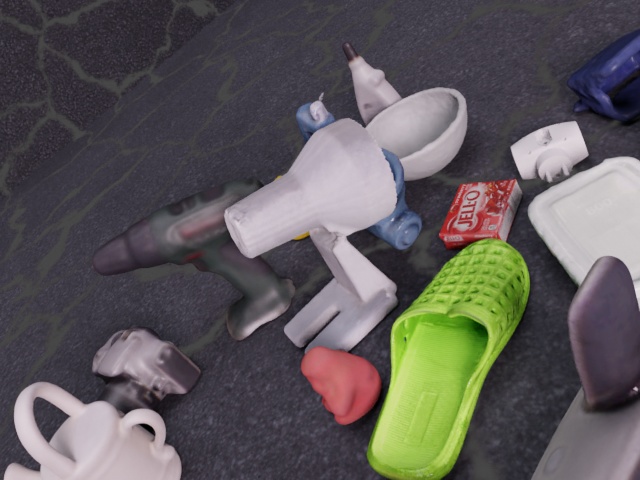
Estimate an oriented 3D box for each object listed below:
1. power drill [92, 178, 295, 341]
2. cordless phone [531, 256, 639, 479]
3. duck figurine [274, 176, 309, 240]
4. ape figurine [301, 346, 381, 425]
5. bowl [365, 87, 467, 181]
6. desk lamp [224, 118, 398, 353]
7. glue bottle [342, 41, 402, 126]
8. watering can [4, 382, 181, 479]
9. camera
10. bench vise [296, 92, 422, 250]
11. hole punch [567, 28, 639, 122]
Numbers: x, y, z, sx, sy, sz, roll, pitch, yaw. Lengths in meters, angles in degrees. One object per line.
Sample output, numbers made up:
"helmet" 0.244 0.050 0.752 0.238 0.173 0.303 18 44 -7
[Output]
"power drill" -0.139 0.031 0.741 0.229 0.209 0.075 -35 33 4
"cordless phone" 0.176 0.108 0.375 0.093 0.185 0.148 10 55 48
"duck figurine" -0.043 -0.063 0.881 0.077 0.086 0.104 -23 35 20
"ape figurine" 0.014 0.138 0.574 0.076 0.092 0.077 -25 35 18
"bowl" 0.140 -0.137 0.815 0.167 0.075 0.167 -24 35 19
"desk lamp" 0.006 0.002 0.638 0.203 0.214 0.117 -43 34 -10
"glue bottle" 0.082 -0.235 0.899 0.077 0.174 0.037 0 48 43
"watering can" -0.254 0.230 0.615 0.173 0.195 0.100 -44 34 -11
"camera" -0.256 0.189 0.754 0.142 0.101 0.137 -2 46 41
"bench vise" 0.012 -0.085 0.734 0.206 0.220 0.122 5 52 46
"hole punch" 0.358 -0.209 0.686 0.108 0.091 0.101 -37 33 -1
